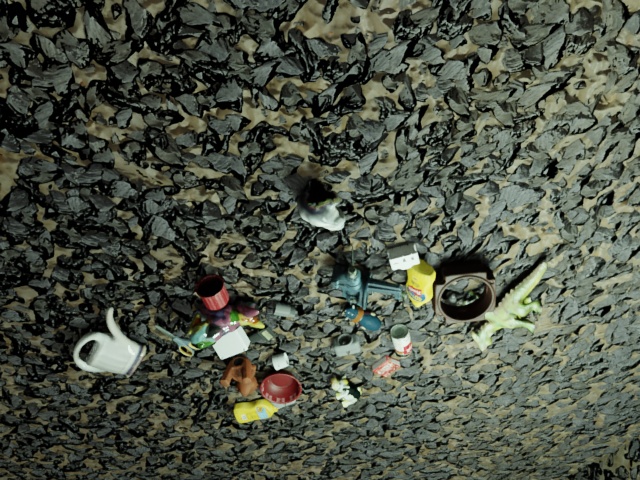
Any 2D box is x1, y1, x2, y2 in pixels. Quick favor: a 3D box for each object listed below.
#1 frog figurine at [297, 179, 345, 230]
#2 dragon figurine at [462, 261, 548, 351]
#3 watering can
[{"bbox_3d":[0.004,-0.073,1.450,0.138,0.125,0.155,19,145,22],"label":"frog figurine"},{"bbox_3d":[0.621,0.226,1.782,0.243,0.125,0.401,3,122,3],"label":"dragon figurine"},{"bbox_3d":[-0.701,0.363,1.760,0.222,0.106,0.342,27,123,-27],"label":"watering can"}]
